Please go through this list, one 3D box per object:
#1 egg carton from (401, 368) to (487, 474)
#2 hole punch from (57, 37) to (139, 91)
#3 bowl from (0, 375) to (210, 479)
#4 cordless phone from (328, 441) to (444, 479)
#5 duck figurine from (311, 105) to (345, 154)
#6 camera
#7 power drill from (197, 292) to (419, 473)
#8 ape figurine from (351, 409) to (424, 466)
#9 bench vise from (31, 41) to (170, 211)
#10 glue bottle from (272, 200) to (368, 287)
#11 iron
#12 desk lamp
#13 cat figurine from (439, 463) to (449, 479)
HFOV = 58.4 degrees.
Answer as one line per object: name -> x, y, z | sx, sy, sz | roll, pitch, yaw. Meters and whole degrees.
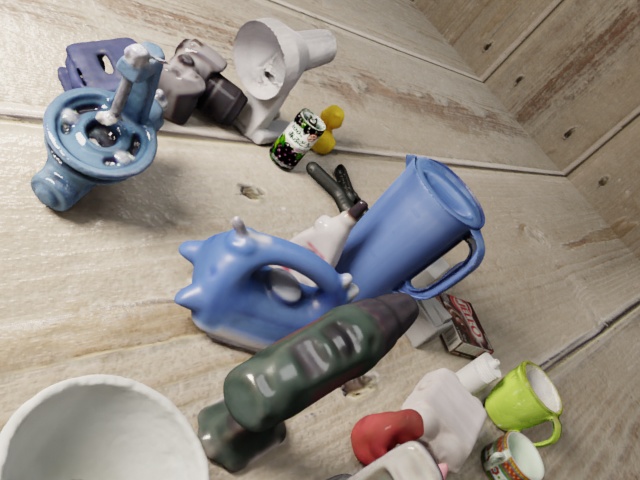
egg carton -> 0.165, 0.244, 0.783 | 0.107, 0.069, 0.151 | 48, 32, 7
hole punch -> -0.295, -0.228, 0.793 | 0.101, 0.091, 0.108 | -2, 54, -49
bowl -> -0.176, 0.196, 0.449 | 0.168, 0.074, 0.167 | 29, 35, -22
cordless phone -> 0.055, 0.274, 0.513 | 0.094, 0.184, 0.147 | -12, 62, -53
duck figurine -> 0.014, -0.229, 1.147 | 0.078, 0.086, 0.104 | 31, 34, -20
camera -> -0.187, -0.247, 0.929 | 0.137, 0.100, 0.143 | 34, 33, -16
power drill -> -0.021, 0.137, 0.565 | 0.075, 0.208, 0.230 | 53, 33, 15
ape figurine -> 0.087, 0.235, 0.684 | 0.076, 0.092, 0.078 | 53, 33, 15
bench vise -> -0.232, -0.155, 0.657 | 0.122, 0.219, 0.207 | 28, 35, -23
glue bottle -> 0.007, 0.003, 0.787 | 0.078, 0.173, 0.037 | 43, 32, -1
iron -> -0.039, 0.059, 0.700 | 0.259, 0.141, 0.118 | 23, 37, -30
desk lamp -> -0.073, -0.275, 0.981 | 0.118, 0.213, 0.204 | 51, 32, 11
cat figurine -> 0.110, 0.284, 0.627 | 0.128, 0.117, 0.067 | 21, 38, -32
